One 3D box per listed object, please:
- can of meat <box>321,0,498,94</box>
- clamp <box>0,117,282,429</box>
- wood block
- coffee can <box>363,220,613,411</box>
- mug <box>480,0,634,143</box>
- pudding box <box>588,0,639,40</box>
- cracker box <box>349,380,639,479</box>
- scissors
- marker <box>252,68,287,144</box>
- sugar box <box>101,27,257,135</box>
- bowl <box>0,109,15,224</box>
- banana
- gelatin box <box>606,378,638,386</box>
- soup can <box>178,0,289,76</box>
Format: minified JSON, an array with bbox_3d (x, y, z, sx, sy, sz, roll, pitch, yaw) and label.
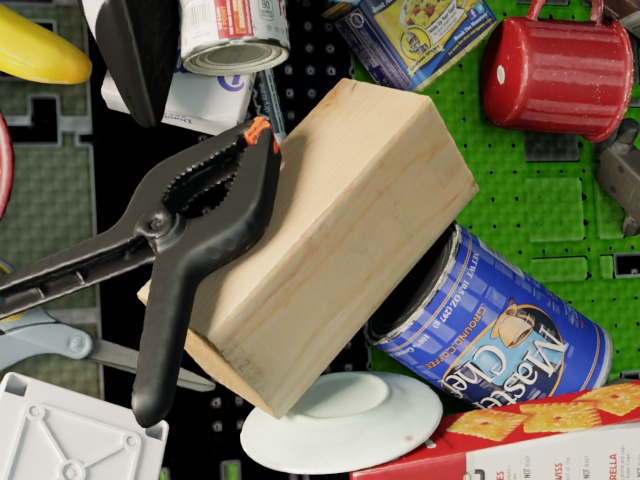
[{"bbox_3d":[0.067,-0.159,0.762,0.102,0.058,0.084,-41,102,-17],"label":"can of meat"},{"bbox_3d":[-0.103,0.002,0.649,0.209,0.165,0.036,-55,146,-26],"label":"clamp"},{"bbox_3d":[-0.004,0.001,0.695,0.206,0.091,0.090,-48,128,-17],"label":"wood block"},{"bbox_3d":[0.115,0.065,0.739,0.140,0.103,0.102,35,76,-14],"label":"coffee can"},{"bbox_3d":[0.171,-0.130,0.774,0.081,0.093,0.117,2,117,-15],"label":"mug"},{"bbox_3d":[0.254,-0.216,0.842,0.113,0.039,0.090,35,76,-14],"label":"pudding box"},{"bbox_3d":[0.134,0.190,0.680,0.213,0.072,0.164,-10,100,-2],"label":"cracker box"},{"bbox_3d":[-0.173,0.079,0.682,0.201,0.016,0.096,36,77,-14],"label":"scissors"},{"bbox_3d":[-0.036,-0.091,0.740,0.020,0.020,0.121,-14,91,-20],"label":"marker"},{"bbox_3d":[-0.076,-0.163,0.707,0.093,0.048,0.176,13,79,-1],"label":"sugar box"},{"bbox_3d":[-0.267,-0.043,0.636,0.162,0.055,0.162,1,86,-20],"label":"bowl"},{"bbox_3d":[-0.221,-0.158,0.632,0.069,0.037,0.197,-42,100,-18],"label":"banana"},{"bbox_3d":[0.211,0.153,0.805,0.089,0.030,0.073,-18,92,-20],"label":"gelatin box"},{"bbox_3d":[-0.057,-0.158,0.650,0.068,0.069,0.102,-5,83,-20],"label":"soup can"}]
